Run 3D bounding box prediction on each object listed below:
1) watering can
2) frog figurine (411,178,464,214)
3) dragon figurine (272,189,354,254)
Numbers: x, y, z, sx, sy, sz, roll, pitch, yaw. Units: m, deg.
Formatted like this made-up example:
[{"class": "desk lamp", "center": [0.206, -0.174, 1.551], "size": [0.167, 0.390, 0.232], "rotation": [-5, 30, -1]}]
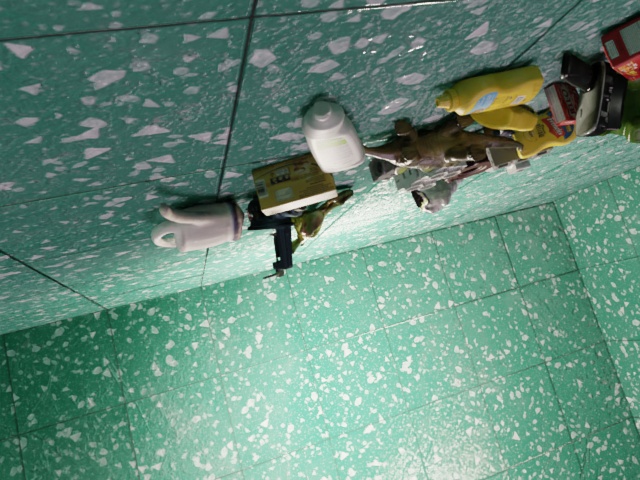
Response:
[{"class": "watering can", "center": [-0.286, -0.039, 1.226], "size": [0.225, 0.105, 0.343], "rotation": [-14, 171, -20]}, {"class": "frog figurine", "center": [0.381, -0.160, 1.652], "size": [0.160, 0.120, 0.139], "rotation": [-23, -155, -10]}, {"class": "dragon figurine", "center": [0.005, -0.077, 1.539], "size": [0.240, 0.122, 0.416], "rotation": [-28, -173, 24]}]
